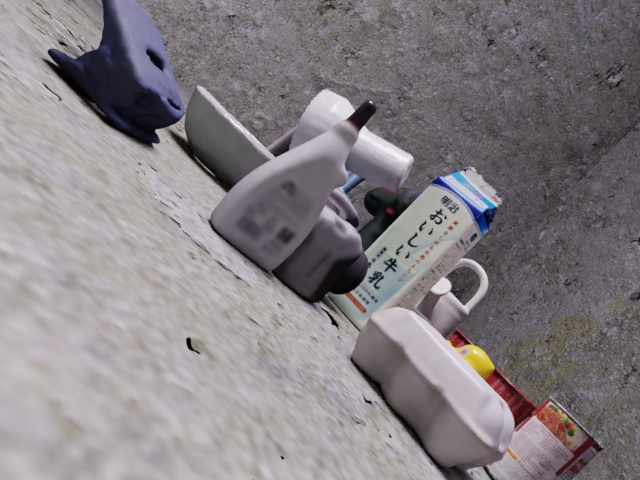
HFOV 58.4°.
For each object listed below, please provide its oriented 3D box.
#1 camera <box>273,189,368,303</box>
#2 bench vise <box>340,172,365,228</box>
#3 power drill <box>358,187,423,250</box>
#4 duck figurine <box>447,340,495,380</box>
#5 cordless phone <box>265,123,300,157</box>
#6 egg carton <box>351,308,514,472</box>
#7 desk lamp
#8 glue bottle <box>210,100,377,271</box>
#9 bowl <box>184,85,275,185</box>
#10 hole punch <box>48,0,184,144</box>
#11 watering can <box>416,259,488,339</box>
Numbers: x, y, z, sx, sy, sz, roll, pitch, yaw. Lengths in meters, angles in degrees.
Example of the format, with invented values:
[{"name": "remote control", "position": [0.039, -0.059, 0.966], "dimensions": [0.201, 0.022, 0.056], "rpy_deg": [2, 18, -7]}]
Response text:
[{"name": "camera", "position": [0.006, 0.002, 0.616], "dimensions": [0.137, 0.100, 0.142], "rpy_deg": [42, 4, -35]}, {"name": "bench vise", "position": [0.037, -0.087, 1.020], "dimensions": [0.121, 0.219, 0.208], "rpy_deg": [45, 4, 11]}, {"name": "power drill", "position": [0.107, -0.007, 0.984], "dimensions": [0.076, 0.208, 0.229], "rpy_deg": [43, 4, -27]}, {"name": "duck figurine", "position": [0.166, 0.166, 0.670], "dimensions": [0.104, 0.086, 0.078], "rpy_deg": [46, 4, 22]}, {"name": "cordless phone", "position": [-0.062, -0.154, 0.943], "dimensions": [0.094, 0.185, 0.147], "rpy_deg": [44, 4, -9]}, {"name": "egg carton", "position": [0.098, 0.126, 0.494], "dimensions": [0.150, 0.069, 0.108], "rpy_deg": [47, 4, 34]}, {"name": "desk lamp", "position": [0.019, -0.085, 0.841], "dimensions": [0.203, 0.213, 0.118], "rpy_deg": [45, 4, 10]}, {"name": "glue bottle", "position": [-0.012, -0.056, 0.502], "dimensions": [0.078, 0.173, 0.037], "rpy_deg": [42, 4, -31]}, {"name": "bowl", "position": [-0.127, -0.126, 0.782], "dimensions": [0.167, 0.074, 0.167], "rpy_deg": [44, 4, -3]}, {"name": "hole punch", "position": [-0.169, -0.155, 0.530], "dimensions": [0.101, 0.091, 0.109], "rpy_deg": [45, 4, 7]}, {"name": "watering can", "position": [0.229, 0.116, 1.065], "dimensions": [0.101, 0.194, 0.173], "rpy_deg": [45, 4, 7]}]
